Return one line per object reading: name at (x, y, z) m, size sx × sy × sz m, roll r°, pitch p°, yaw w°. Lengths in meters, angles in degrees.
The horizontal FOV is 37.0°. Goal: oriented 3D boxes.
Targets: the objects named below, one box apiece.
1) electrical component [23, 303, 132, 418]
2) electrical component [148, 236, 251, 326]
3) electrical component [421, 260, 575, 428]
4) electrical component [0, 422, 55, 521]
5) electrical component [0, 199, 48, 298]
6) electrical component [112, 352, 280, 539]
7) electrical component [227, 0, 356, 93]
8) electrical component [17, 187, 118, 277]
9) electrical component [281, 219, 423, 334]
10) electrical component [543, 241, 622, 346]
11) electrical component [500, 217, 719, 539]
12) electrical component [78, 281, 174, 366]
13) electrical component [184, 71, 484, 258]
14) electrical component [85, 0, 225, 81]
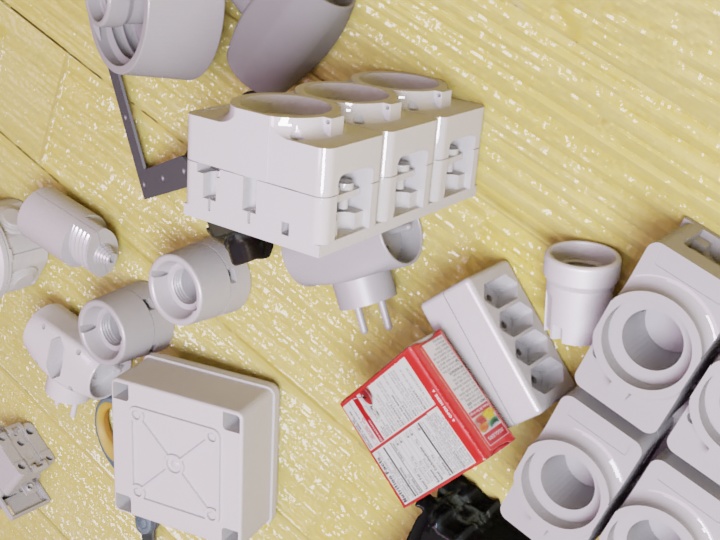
electrical component at (-0.224, 0.078, 0.840) m, size 0.077 × 0.043 × 0.079 m, roll 31°, pitch 117°, yaw 26°
electrical component at (-0.111, 0.008, 0.735) m, size 0.055 × 0.047 × 0.055 m, roll 11°, pitch 110°, yaw 34°
electrical component at (0.066, 0.051, 0.618) m, size 0.076 × 0.047 × 0.083 m, roll -32°, pitch 84°, yaw 38°
electrical component at (-0.299, 0.168, 0.924) m, size 0.081 × 0.042 × 0.064 m, roll 52°, pitch 125°, yaw 12°
electrical component at (-0.293, -0.017, 0.859) m, size 0.080 × 0.051 × 0.080 m, roll 11°, pitch 110°, yaw 33°
electrical component at (-0.115, 0.125, 0.756) m, size 0.109 × 0.056 × 0.108 m, roll 12°, pitch 112°, yaw 22°
electrical component at (-0.052, -0.159, 0.645) m, size 0.079 × 0.043 × 0.077 m, roll 54°, pitch 127°, yaw 12°
electrical component at (-0.212, -0.026, 0.802) m, size 0.081 × 0.043 × 0.043 m, roll 30°, pitch 119°, yaw 26°
electrical component at (0.000, 0.000, 0.653) m, size 0.077 × 0.044 × 0.079 m, roll -12°, pitch 96°, yaw 38°
electrical component at (0.117, 0.012, 0.574) m, size 0.040 × 0.040 × 0.046 m, roll 17°, pitch 118°, yaw 32°
electrical component at (0.158, 0.083, 0.551) m, size 0.105 × 0.060 × 0.186 m, roll 36°, pitch 122°, yaw 23°
electrical component at (-0.173, 0.040, 0.790) m, size 0.055 × 0.047 × 0.055 m, roll 11°, pitch 110°, yaw 34°
electrical component at (-0.009, -0.064, 0.573) m, size 0.089 × 0.150 × 0.061 m, roll 18°, pitch 115°, yaw 31°
electrical component at (-0.136, -0.172, 0.671) m, size 0.108 × 0.060 × 0.108 m, roll 18°, pitch 112°, yaw 53°
